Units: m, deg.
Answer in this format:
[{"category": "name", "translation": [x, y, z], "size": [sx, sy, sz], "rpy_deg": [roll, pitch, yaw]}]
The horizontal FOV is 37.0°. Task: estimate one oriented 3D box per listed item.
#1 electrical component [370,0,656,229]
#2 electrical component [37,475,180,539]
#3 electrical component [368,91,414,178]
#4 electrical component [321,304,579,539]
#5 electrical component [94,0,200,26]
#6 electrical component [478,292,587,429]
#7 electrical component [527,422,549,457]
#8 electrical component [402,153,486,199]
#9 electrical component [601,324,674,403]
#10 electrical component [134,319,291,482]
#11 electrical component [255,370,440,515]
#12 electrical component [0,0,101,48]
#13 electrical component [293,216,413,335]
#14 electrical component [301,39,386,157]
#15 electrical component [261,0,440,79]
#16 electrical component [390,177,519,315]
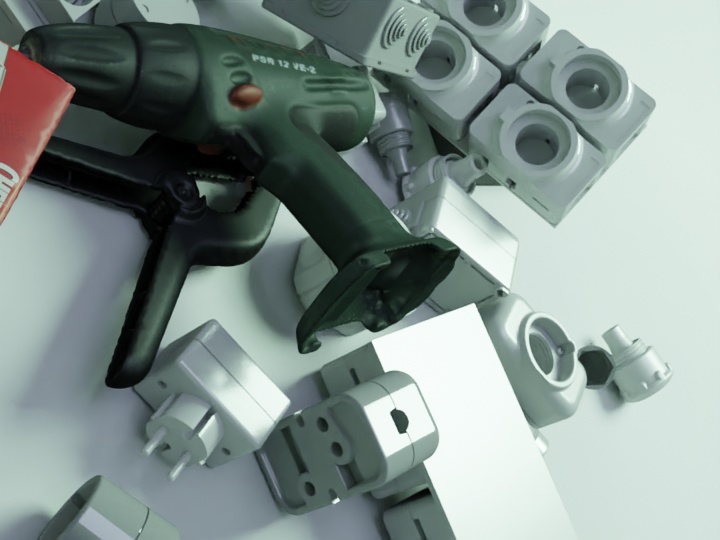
[{"category": "electrical component", "translation": [0.109, -0.135, 0.788], "size": [0.186, 0.060, 0.105], "rpy_deg": [41, 83, 11]}, {"category": "electrical component", "translation": [-0.121, 0.131, 0.509], "size": [0.047, 0.055, 0.055], "rpy_deg": [43, 44, -14]}, {"category": "electrical component", "translation": [0.024, -0.098, 0.791], "size": [0.035, 0.035, 0.061], "rpy_deg": [-5, 75, -46]}, {"category": "electrical component", "translation": [0.058, 0.127, 0.680], "size": [0.105, 0.060, 0.186], "rpy_deg": [-16, 80, -47]}, {"category": "electrical component", "translation": [-0.128, -0.197, 0.659], "size": [0.052, 0.074, 0.138], "rpy_deg": [10, 57, -48]}, {"category": "electrical component", "translation": [0.115, 0.066, 0.771], "size": [0.095, 0.059, 0.053], "rpy_deg": [47, 43, -14]}, {"category": "electrical component", "translation": [0.101, 0.115, 0.746], "size": [0.046, 0.040, 0.040], "rpy_deg": [49, 43, -4]}, {"category": "electrical component", "translation": [0.065, -0.065, 0.792], "size": [0.048, 0.062, 0.048], "rpy_deg": [22, 54, -35]}, {"category": "electrical component", "translation": [0.224, 0.075, 0.885], "size": [0.048, 0.048, 0.062], "rpy_deg": [-29, 83, -48]}, {"category": "electrical component", "translation": [-0.088, 0.079, 0.574], "size": [0.065, 0.047, 0.076], "rpy_deg": [49, 43, -13]}, {"category": "electrical component", "translation": [-0.005, 0.096, 0.609], "size": [0.059, 0.095, 0.053], "rpy_deg": [-18, 82, -48]}, {"category": "electrical component", "translation": [-0.179, -0.156, 0.601], "size": [0.042, 0.064, 0.081], "rpy_deg": [58, 39, -23]}, {"category": "electrical component", "translation": [0.000, 0.000, 0.701], "size": [0.080, 0.051, 0.080], "rpy_deg": [22, 54, -35]}, {"category": "electrical component", "translation": [-0.019, -0.117, 0.755], "size": [0.064, 0.042, 0.081], "rpy_deg": [-13, 78, -51]}, {"category": "electrical component", "translation": [-0.003, -0.174, 0.727], "size": [0.100, 0.048, 0.100], "rpy_deg": [33, 16, 20]}, {"category": "electrical component", "translation": [0.058, -0.020, 0.761], "size": [0.096, 0.062, 0.061], "rpy_deg": [38, 46, -23]}]
